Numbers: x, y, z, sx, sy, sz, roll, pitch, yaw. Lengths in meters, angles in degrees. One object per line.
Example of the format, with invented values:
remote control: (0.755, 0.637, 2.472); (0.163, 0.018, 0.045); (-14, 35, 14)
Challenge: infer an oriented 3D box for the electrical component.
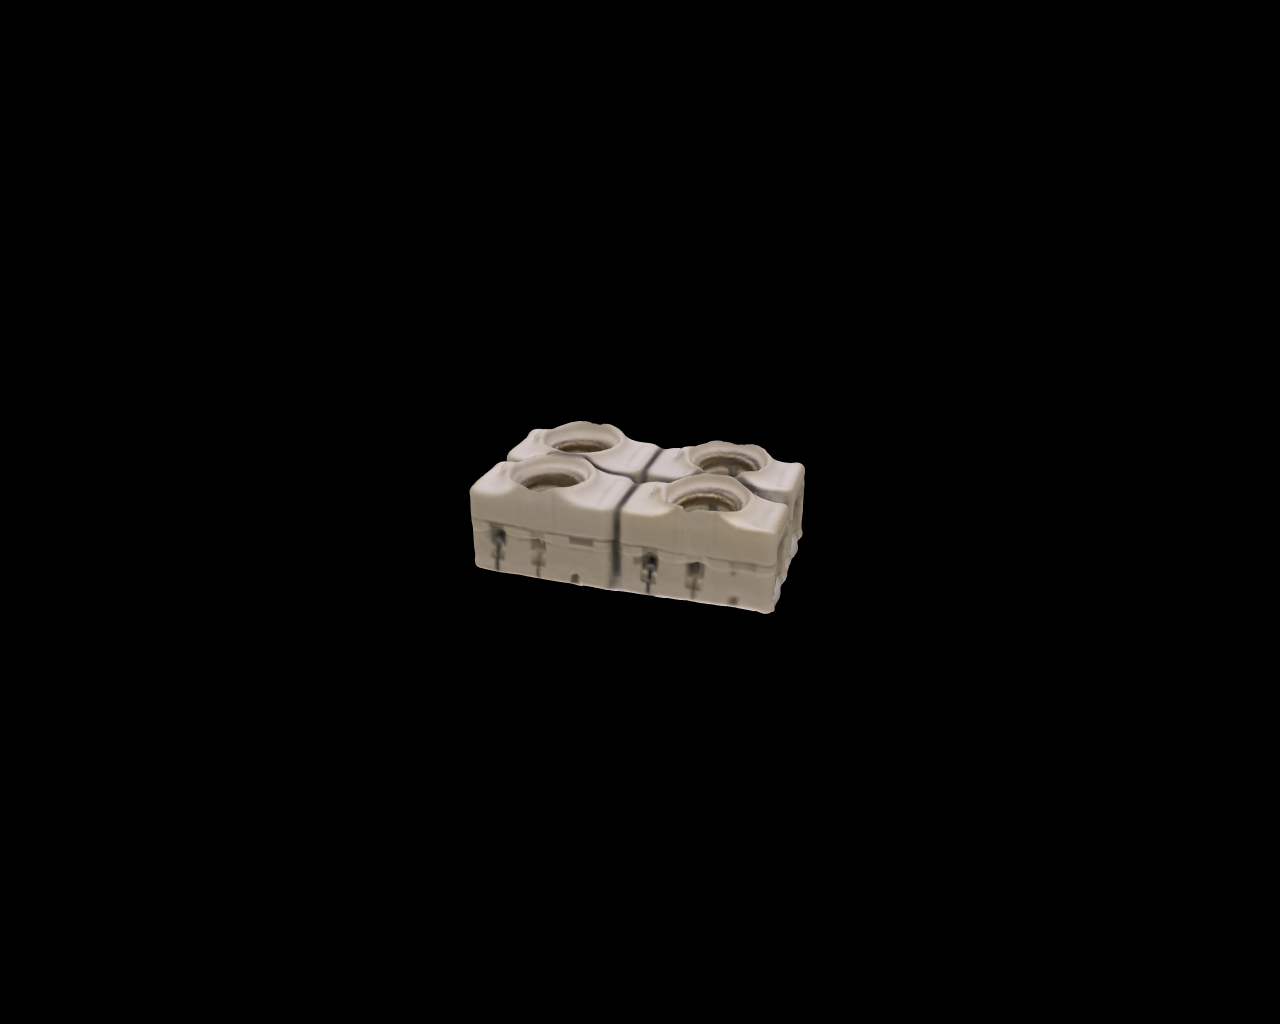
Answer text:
electrical component: (0.001, -0.003, 0.650); (0.186, 0.060, 0.106); (8, 28, 16)
